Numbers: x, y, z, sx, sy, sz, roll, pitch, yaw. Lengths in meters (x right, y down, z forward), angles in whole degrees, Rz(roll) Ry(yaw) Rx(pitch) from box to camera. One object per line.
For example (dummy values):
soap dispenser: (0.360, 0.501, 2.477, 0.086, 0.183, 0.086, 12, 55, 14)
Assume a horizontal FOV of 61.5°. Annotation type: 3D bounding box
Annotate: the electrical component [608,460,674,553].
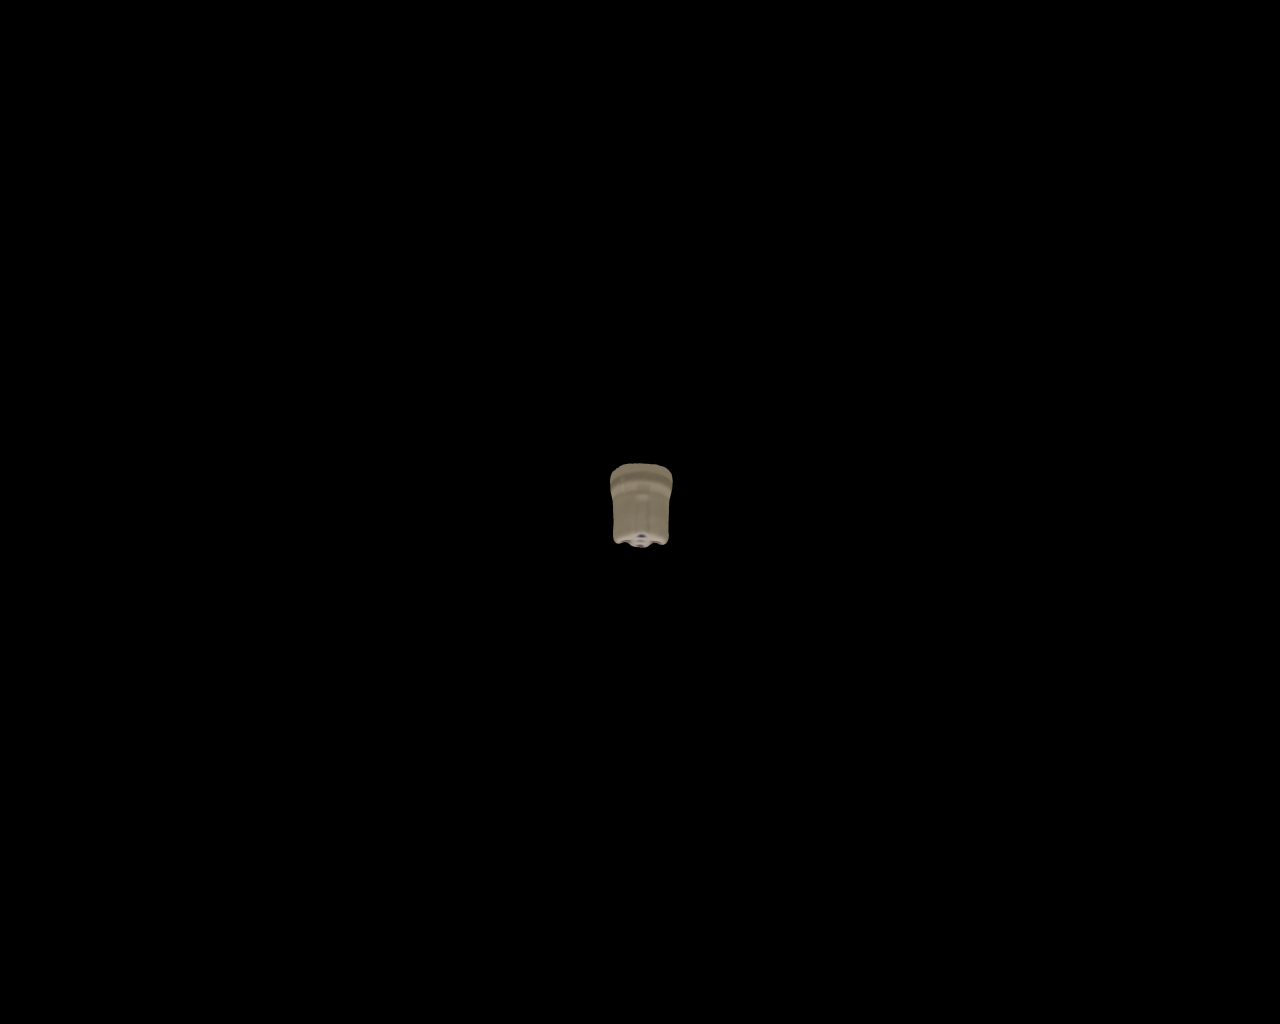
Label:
electrical component: (0.001, -0.003, 0.650, 0.040, 0.046, 0.040, 0, -23, 0)
